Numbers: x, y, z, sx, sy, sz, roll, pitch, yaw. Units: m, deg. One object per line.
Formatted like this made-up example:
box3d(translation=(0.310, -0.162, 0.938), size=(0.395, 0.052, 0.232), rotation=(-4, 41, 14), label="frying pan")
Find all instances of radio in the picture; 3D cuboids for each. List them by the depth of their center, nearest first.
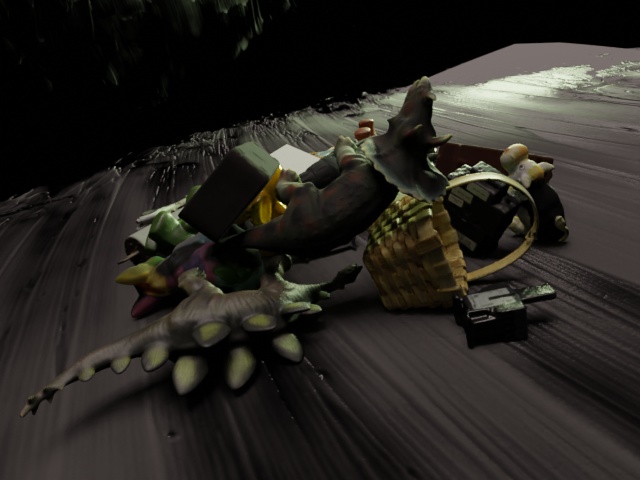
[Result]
box3d(translation=(-0.135, -0.086, 0.858), size=(0.131, 0.073, 0.230), rotation=(-49, 10, 11), label="radio")

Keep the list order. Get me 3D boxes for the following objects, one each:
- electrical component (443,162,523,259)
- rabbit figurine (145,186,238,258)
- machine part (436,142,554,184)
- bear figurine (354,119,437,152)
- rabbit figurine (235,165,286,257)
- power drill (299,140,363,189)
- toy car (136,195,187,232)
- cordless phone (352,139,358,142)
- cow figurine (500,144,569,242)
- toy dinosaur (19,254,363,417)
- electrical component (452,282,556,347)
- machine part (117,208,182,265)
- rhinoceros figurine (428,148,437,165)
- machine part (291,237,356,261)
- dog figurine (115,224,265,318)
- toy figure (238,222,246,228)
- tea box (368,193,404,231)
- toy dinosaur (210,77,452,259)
box3d(translation=(0.249, -0.053, 0.855), size=(0.115, 0.134, 0.058), rotation=(39, 50, 23), label="electrical component")
box3d(translation=(-0.239, -0.033, 1.053), size=(0.159, 0.121, 0.170), rotation=(23, 57, -4), label="rabbit figurine")
box3d(translation=(0.320, -0.130, 1.016), size=(0.202, 0.087, 0.201), rotation=(12, 12, 9), label="machine part")
box3d(translation=(0.203, -0.259, 1.409), size=(0.196, 0.131, 0.120), rotation=(-9, 27, 21), label="bear figurine")
box3d(translation=(-0.102, -0.065, 1.047), size=(0.122, 0.173, 0.162), rotation=(11, 28, 36), label="rabbit figurine")
box3d(translation=(0.077, -0.133, 0.999), size=(0.232, 0.086, 0.207), rotation=(-32, 16, -34), label="power drill")
box3d(translation=(-0.333, -0.053, 1.253), size=(0.202, 0.073, 0.056), rotation=(-29, 28, -36), label="toy car")
box3d(translation=(0.119, -0.128, 1.196), size=(0.089, 0.184, 0.147), rotation=(-38, 48, 37), label="cordless phone")
box3d(translation=(0.338, -0.069, 0.846), size=(0.068, 0.167, 0.098), rotation=(-35, 34, -6), label="cow figurine")
box3d(translation=(-0.146, 0.117, 0.731), size=(0.471, 0.104, 0.199), rotation=(-18, 24, -16), label="toy dinosaur")
box3d(translation=(0.235, 0.089, 0.683), size=(0.119, 0.047, 0.075), rotation=(-12, 23, 0), label="electrical component")
box3d(translation=(-0.327, -0.009, 1.146), size=(0.079, 0.079, 0.243), rotation=(5, 27, 34), label="machine part")
box3d(translation=(0.227, -0.159, 1.227), size=(0.112, 0.073, 0.190), rotation=(-7, 23, 9), label="rhinoceros figurine")
box3d(translation=(-0.002, -0.003, 0.993), size=(0.139, 0.084, 0.039), rotation=(-3, -10, -9), label="machine part")
box3d(translation=(-0.222, 0.060, 0.908), size=(0.219, 0.108, 0.192), rotation=(-26, 29, -21), label="dog figurine")
box3d(translation=(-0.211, -0.069, 1.228), size=(0.082, 0.089, 0.180), rotation=(-4, 29, -16), label="toy figure")
box3d(translation=(0.128, -0.054, 1.005), size=(0.068, 0.098, 0.170), rotation=(-18, 25, -12), label="tea box")
box3d(translation=(0.018, -0.047, 0.753), size=(0.405, 0.131, 0.192), rotation=(-38, 22, 6), label="toy dinosaur")
